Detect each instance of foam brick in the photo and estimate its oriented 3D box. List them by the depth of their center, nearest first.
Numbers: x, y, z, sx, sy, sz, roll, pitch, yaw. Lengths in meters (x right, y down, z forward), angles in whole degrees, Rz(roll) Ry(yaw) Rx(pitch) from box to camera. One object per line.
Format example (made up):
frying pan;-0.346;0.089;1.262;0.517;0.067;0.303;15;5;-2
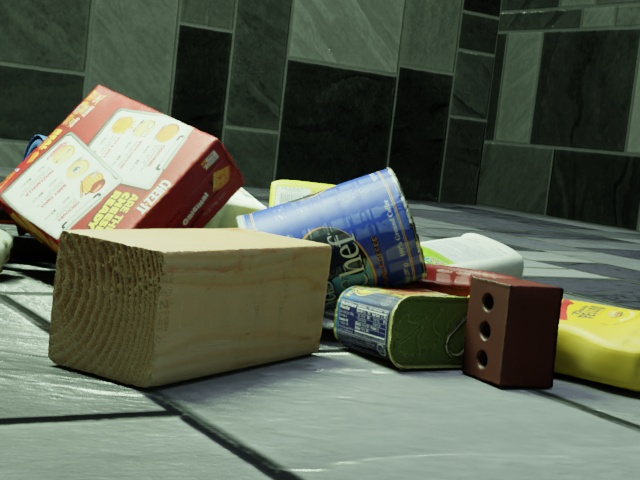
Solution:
foam brick;0.146;0.070;0.813;0.051;0.078;0.053;3;5;-28

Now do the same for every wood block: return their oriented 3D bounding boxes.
wood block;-0.086;0.042;0.765;0.091;0.090;0.205;10;6;30

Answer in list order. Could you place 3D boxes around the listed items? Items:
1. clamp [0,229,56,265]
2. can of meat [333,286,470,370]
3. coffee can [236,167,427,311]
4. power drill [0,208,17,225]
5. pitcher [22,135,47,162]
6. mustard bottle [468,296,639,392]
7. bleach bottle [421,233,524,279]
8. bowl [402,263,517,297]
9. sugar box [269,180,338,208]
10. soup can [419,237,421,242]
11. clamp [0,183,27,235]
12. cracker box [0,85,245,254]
clamp;-0.351;0.005;1.114;0.171;0.039;0.120;3;5;5
can of meat;0.073;0.068;0.860;0.101;0.057;0.084;3;4;-33
coffee can;0.009;0.007;0.921;0.140;0.103;0.103;-18;6;-1
power drill;-0.379;-0.027;1.200;0.187;0.057;0.185;9;-16;-11
pitcher;-0.298;-0.061;1.505;0.242;0.145;0.149;7;16;-31
mustard bottle;0.191;0.077;0.885;0.192;0.058;0.096;9;19;34
bleach bottle;0.125;0.035;1.219;0.103;0.068;0.250;24;17;40
bowl;0.115;0.058;1.018;0.162;0.055;0.162;6;5;-1
sugar box;-0.007;0.002;1.106;0.093;0.048;0.176;6;-29;1
soup can;0.066;0.020;1.303;0.102;0.068;0.068;9;6;18
clamp;-0.367;-0.041;1.306;0.210;0.036;0.164;-5;-15;33
cracker box;-0.200;-0.050;1.038;0.214;0.164;0.072;27;-20;43
